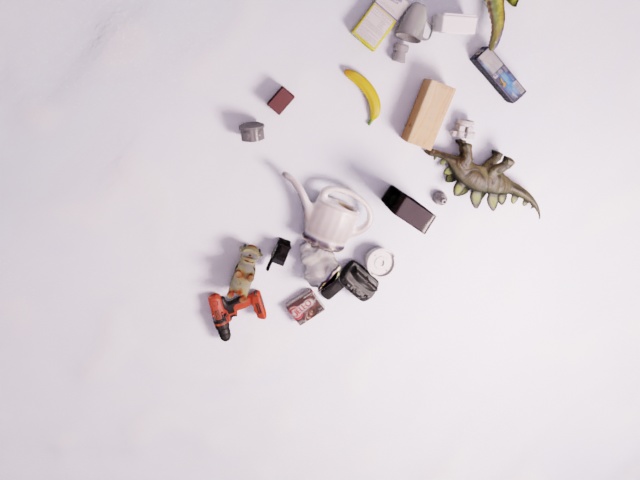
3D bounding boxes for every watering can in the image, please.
[{"bbox_3d":[0.005,-0.087,1.722,0.347,0.105,0.222,20,106,-12],"label":"watering can"}]

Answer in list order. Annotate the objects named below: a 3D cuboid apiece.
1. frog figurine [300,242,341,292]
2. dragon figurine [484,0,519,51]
[{"bbox_3d":[-0.011,0.085,1.793,0.161,0.123,0.135,45,111,20],"label":"frog figurine"},{"bbox_3d":[0.511,-0.812,1.564,0.243,0.123,0.407,24,101,8],"label":"dragon figurine"}]
